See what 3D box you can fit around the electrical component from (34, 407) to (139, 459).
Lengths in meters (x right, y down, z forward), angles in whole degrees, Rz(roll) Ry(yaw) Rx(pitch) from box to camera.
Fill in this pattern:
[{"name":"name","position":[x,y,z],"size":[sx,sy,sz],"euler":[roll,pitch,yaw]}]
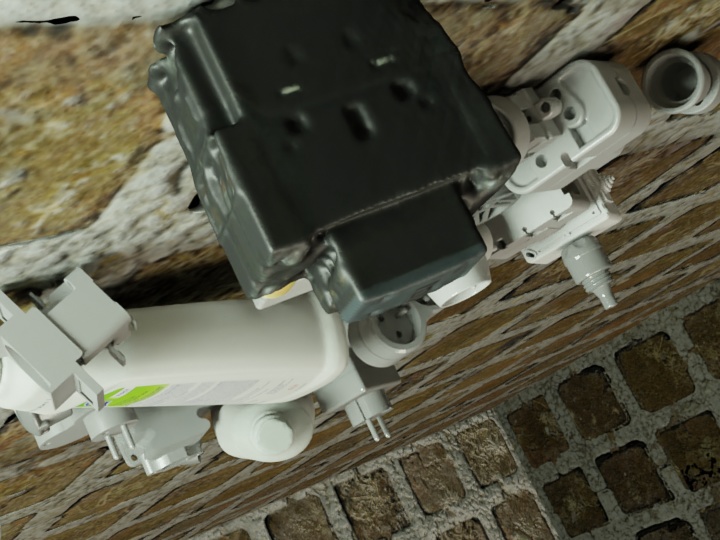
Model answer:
[{"name":"electrical component","position":[-0.187,0.103,0.795],"size":[0.138,0.073,0.052],"euler":[-34,165,30]}]

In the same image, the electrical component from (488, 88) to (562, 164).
[{"name":"electrical component","position":[0.089,-0.085,0.668],"size":[0.066,0.048,0.055],"euler":[-35,172,31]}]

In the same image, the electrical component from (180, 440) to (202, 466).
[{"name":"electrical component","position":[-0.175,0.137,0.964],"size":[0.057,0.078,0.058],"euler":[-7,165,-2]}]

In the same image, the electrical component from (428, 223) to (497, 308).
[{"name":"electrical component","position":[0.075,-0.018,0.826],"size":[0.079,0.077,0.044],"euler":[-15,163,-43]}]

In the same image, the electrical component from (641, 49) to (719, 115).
[{"name":"electrical component","position":[0.229,-0.132,0.756],"size":[0.045,0.045,0.055],"euler":[-36,165,35]}]

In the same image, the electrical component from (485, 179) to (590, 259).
[{"name":"electrical component","position":[0.134,-0.050,0.875],"size":[0.089,0.050,0.056],"euler":[-33,165,25]}]

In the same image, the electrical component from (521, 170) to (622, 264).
[{"name":"electrical component","position":[0.178,-0.053,0.922],"size":[0.096,0.061,0.061],"euler":[-32,166,23]}]

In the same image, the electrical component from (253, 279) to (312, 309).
[{"name":"electrical component","position":[-0.041,-0.007,0.712],"size":[0.083,0.047,0.075],"euler":[-21,166,-24]}]

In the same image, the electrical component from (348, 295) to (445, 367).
[{"name":"electrical component","position":[0.036,0.023,0.876],"size":[0.138,0.052,0.074],"euler":[-52,-174,-33]}]

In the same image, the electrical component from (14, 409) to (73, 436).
[{"name":"electrical component","position":[-0.209,0.081,0.740],"size":[0.062,0.048,0.048],"euler":[-27,168,-23]}]

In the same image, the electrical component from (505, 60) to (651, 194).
[{"name":"electrical component","position":[0.139,-0.093,0.708],"size":[0.095,0.053,0.059],"euler":[-36,164,37]}]

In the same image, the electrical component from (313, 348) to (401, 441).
[{"name":"electrical component","position":[0.003,0.107,0.901],"size":[0.047,0.076,0.066],"euler":[-33,165,26]}]

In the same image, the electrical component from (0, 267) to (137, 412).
[{"name":"electrical component","position":[-0.164,0.036,0.599],"size":[0.064,0.081,0.042],"euler":[-46,175,-24]}]

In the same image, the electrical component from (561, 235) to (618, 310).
[{"name":"electrical component","position":[0.195,0.004,0.894],"size":[0.035,0.061,0.035],"euler":[-25,167,-6]}]

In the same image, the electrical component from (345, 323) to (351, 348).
[{"name":"electrical component","position":[-0.031,0.051,0.930],"size":[0.095,0.059,0.054],"euler":[-28,167,7]}]
